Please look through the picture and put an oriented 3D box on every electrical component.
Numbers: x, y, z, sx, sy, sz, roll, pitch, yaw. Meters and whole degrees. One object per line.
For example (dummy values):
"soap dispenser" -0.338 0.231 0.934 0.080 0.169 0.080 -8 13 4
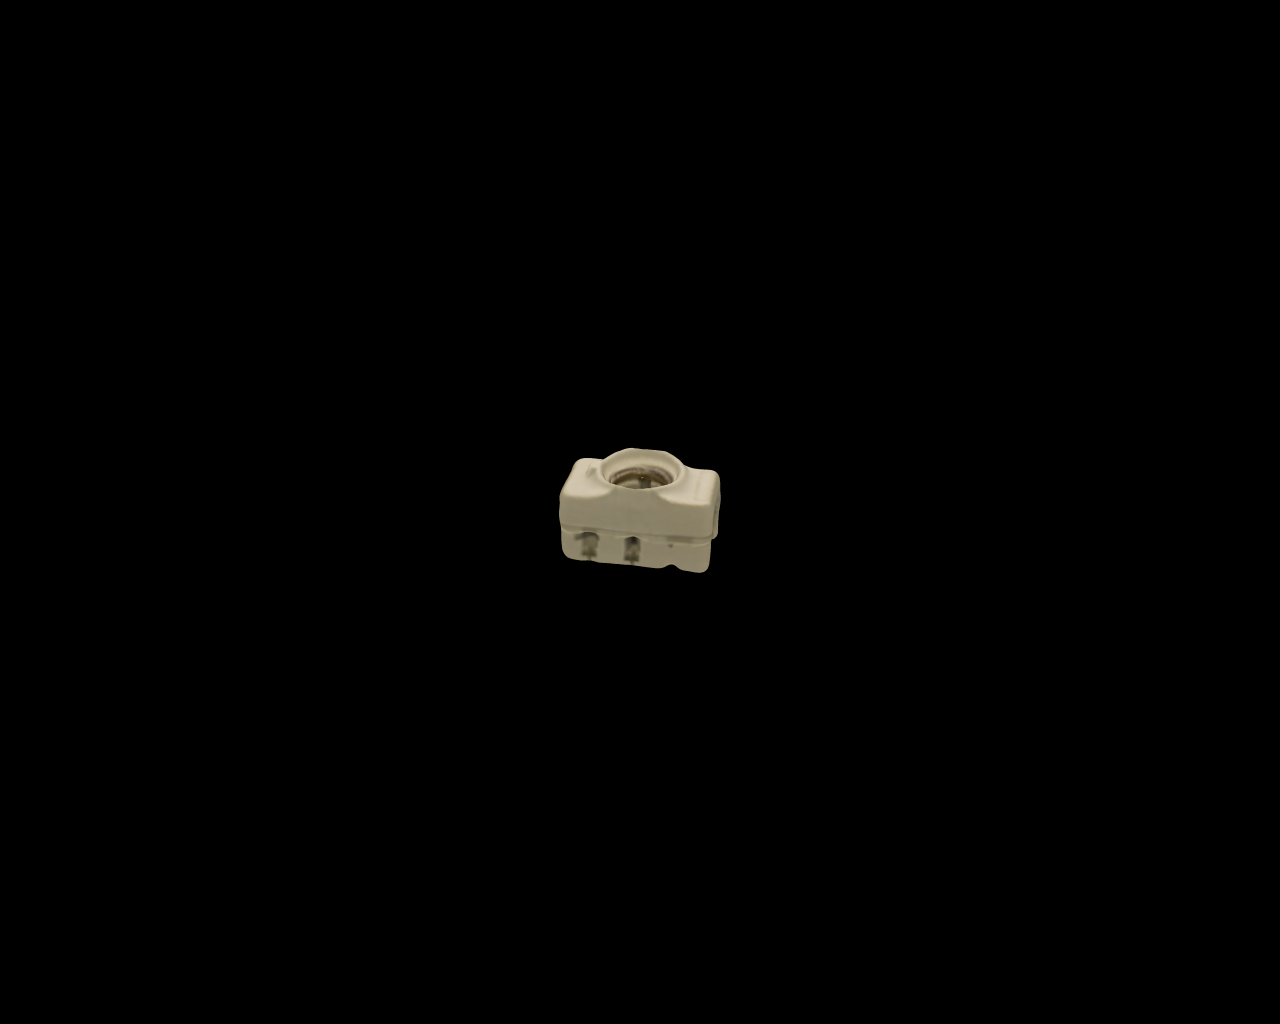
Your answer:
"electrical component" 0.001 -0.003 0.650 0.089 0.055 0.050 6 32 9
